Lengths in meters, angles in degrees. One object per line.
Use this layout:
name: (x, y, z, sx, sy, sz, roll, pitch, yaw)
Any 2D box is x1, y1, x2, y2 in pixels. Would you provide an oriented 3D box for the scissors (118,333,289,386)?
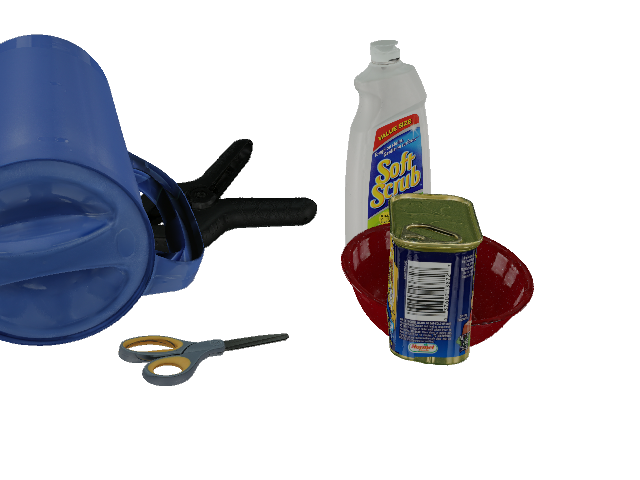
scissors: (-0.119, 0.128, 1.176, 0.201, 0.016, 0.096, 2, 26, -19)

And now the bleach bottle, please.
bleach bottle: (0.067, -0.088, 1.151, 0.102, 0.251, 0.068, -10, 23, -12)

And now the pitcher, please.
pitcher: (-0.181, -0.047, 0.735, 0.145, 0.149, 0.243, -26, 35, 3)

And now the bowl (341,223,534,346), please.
bowl: (0.095, 0.046, 0.900, 0.162, 0.055, 0.162, 5, 29, -3)

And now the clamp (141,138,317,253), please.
clamp: (-0.102, -0.035, 0.929, 0.171, 0.039, 0.120, -15, 39, -20)

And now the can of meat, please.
can of meat: (0.072, 0.024, 0.702, 0.057, 0.084, 0.102, 2, 19, 2)
